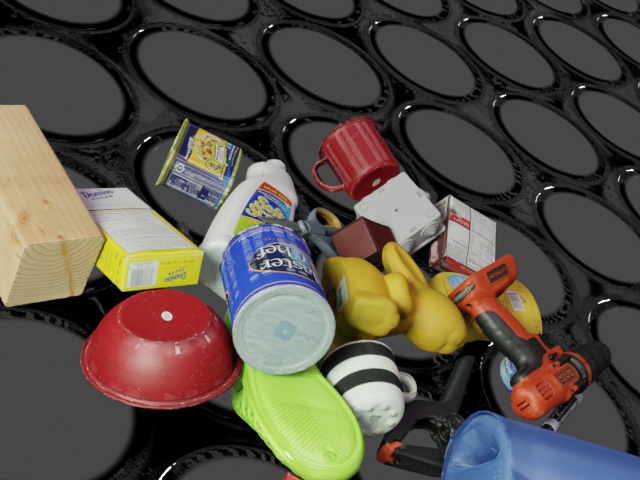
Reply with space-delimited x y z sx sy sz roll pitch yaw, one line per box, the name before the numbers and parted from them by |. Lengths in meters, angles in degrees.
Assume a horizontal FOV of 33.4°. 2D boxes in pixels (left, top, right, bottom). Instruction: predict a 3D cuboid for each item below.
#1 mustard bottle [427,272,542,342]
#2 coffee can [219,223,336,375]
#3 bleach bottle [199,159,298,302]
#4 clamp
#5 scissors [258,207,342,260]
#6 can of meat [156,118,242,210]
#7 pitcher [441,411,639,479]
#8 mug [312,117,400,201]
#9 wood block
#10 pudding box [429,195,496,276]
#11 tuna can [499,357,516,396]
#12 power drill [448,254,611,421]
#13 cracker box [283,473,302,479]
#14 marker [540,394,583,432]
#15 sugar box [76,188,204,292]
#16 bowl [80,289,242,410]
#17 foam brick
mustard bottle | 0.185 0.086 1.349 0.191 0.058 0.096 8 47 -28
coffee can | -0.047 0.059 1.107 0.102 0.103 0.140 16 23 -19
bleach bottle | -0.081 -0.028 1.287 0.102 0.068 0.250 40 31 -18
clamp | 0.153 0.219 1.187 0.209 0.036 0.165 -17 57 -43
scissors | -0.008 0.002 1.293 0.096 0.016 0.201 58 22 5
can of meat | -0.148 -0.093 1.331 0.084 0.058 0.102 25 37 -11
pitcher | 0.249 0.258 1.083 0.242 0.145 0.149 16 49 -19
mug | 0.046 -0.103 1.463 0.117 0.093 0.081 -24 63 -13
wood block | -0.319 -0.041 1.120 0.090 0.091 0.206 -8 51 -41
pudding box | 0.194 0.005 1.442 0.090 0.039 0.113 29 48 -22
tuna can | 0.267 0.169 1.329 0.086 0.034 0.086 19 38 -16
power drill | 0.256 0.110 1.292 0.184 0.057 0.188 -22 69 -44
cracker box | 0.006 0.330 0.925 0.164 0.072 0.213 27 37 -4
marker | 0.290 0.216 1.302 0.020 0.020 0.120 41 38 14
sugar box | -0.210 -0.004 1.146 0.093 0.048 0.176 -3 24 -38
bowl | -0.155 0.096 1.059 0.162 0.055 0.162 6 31 -4
foam brick | 0.058 0.010 1.326 0.078 0.053 0.051 17 45 -59
